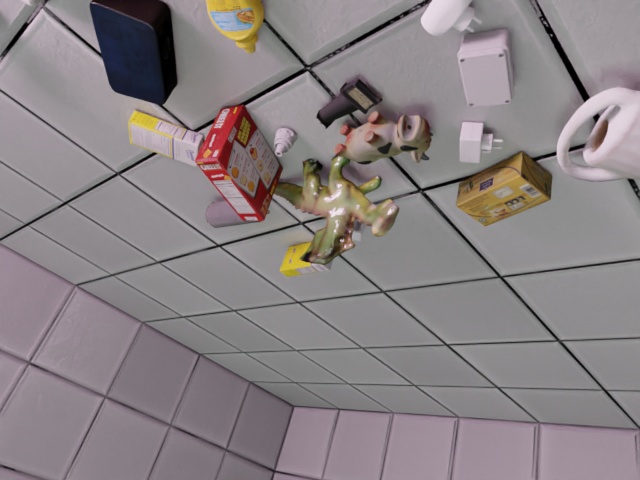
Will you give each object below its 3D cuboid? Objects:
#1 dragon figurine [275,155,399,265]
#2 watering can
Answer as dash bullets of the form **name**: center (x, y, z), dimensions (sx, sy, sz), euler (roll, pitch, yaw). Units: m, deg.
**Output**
- **dragon figurine**: center (0.004, -0.059, 1.177), dimensions (0.408, 0.248, 0.120), euler (-8, 145, 34)
- **watering can**: center (0.528, -0.188, 0.806), dimensions (0.224, 0.106, 0.340), euler (17, 151, 1)
